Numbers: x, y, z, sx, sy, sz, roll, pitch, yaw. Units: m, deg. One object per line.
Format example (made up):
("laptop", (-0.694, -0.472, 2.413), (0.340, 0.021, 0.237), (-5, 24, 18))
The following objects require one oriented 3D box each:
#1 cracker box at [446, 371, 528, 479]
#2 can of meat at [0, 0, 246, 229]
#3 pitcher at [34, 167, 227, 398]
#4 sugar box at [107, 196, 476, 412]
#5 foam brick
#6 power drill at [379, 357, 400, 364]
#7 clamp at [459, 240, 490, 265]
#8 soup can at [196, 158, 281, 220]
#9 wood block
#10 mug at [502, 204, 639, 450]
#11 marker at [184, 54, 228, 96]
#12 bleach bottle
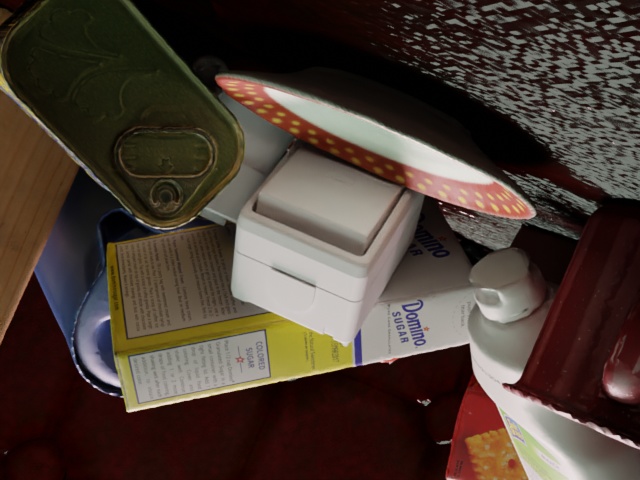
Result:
("cracker box", (0.201, 0.127, 0.695), (0.214, 0.072, 0.164), (15, -165, 12))
("can of meat", (-0.089, -0.058, 0.447), (0.102, 0.057, 0.084), (48, 170, -24))
("pitcher", (-0.146, -0.007, 0.751), (0.144, 0.149, 0.243), (4, -149, -38))
("sugar box", (-0.016, 0.026, 0.538), (0.176, 0.048, 0.093), (-8, -144, -9))
("foam brick", (0.136, 0.032, 0.557), (0.078, 0.051, 0.052), (22, 178, 35))
("power drill", (-0.004, 0.001, 0.683), (0.184, 0.057, 0.188), (41, 180, -13))
("clamp", (0.097, 0.017, 0.759), (0.164, 0.036, 0.210), (27, 176, 4))
("soup can", (-0.064, -0.046, 0.573), (0.068, 0.068, 0.102), (24, 177, -16))
("wood block", (-0.217, -0.033, 0.652), (0.090, 0.206, 0.091), (25, 177, -42))
("mug", (0.123, 0.035, 0.395), (0.093, 0.081, 0.117), (22, 177, 25))
("marker", (-0.072, -0.078, 0.514), (0.020, 0.020, 0.121), (25, 177, -25))
("bleach bottle", (0.137, 0.110, 0.512), (0.103, 0.068, 0.250), (31, 155, 59))
